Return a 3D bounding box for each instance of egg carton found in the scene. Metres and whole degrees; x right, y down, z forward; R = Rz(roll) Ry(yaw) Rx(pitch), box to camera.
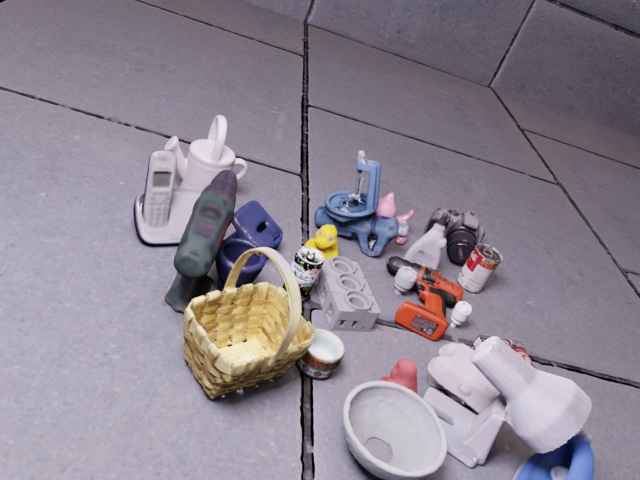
[{"bbox_3d":[0.270,0.256,1.042,0.150,0.069,0.107,34,35,17],"label":"egg carton"}]

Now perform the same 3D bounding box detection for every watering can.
[{"bbox_3d":[-0.242,-0.177,1.235,0.173,0.194,0.100,-7,43,-38],"label":"watering can"}]

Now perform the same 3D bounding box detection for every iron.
[{"bbox_3d":[0.377,0.368,0.882,0.118,0.141,0.259,32,34,14],"label":"iron"}]

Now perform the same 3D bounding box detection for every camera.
[{"bbox_3d":[0.344,-0.013,1.439,0.143,0.101,0.137,23,33,0],"label":"camera"}]

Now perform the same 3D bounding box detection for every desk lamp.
[{"bbox_3d":[0.282,0.264,0.907,0.203,0.213,0.118,31,34,13],"label":"desk lamp"}]

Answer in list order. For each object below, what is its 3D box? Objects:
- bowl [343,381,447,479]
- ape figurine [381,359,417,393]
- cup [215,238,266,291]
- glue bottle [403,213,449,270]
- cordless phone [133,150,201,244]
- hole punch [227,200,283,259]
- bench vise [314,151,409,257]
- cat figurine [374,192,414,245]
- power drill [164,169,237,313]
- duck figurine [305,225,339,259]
[{"bbox_3d":[0.104,0.302,0.872,0.167,0.075,0.167,16,34,-11],"label":"bowl"},{"bbox_3d":[0.137,0.237,0.969,0.078,0.092,0.076,-10,45,-40],"label":"ape figurine"},{"bbox_3d":[-0.166,0.053,1.046,0.118,0.095,0.092,21,33,-2],"label":"cup"},{"bbox_3d":[0.246,0.012,1.278,0.078,0.173,0.037,26,33,5],"label":"glue bottle"},{"bbox_3d":[-0.274,-0.084,1.093,0.148,0.185,0.094,-7,43,-37],"label":"cordless phone"},{"bbox_3d":[-0.129,-0.017,1.170,0.101,0.091,0.109,28,33,8],"label":"hole punch"},{"bbox_3d":[0.111,-0.087,1.295,0.208,0.219,0.121,15,34,-11],"label":"bench vise"},{"bbox_3d":[0.167,-0.058,1.381,0.128,0.118,0.067,7,36,-22],"label":"cat figurine"},{"bbox_3d":[-0.201,0.012,0.979,0.076,0.208,0.229,17,33,-8],"label":"power drill"},{"bbox_3d":[0.011,0.004,1.229,0.077,0.086,0.105,29,34,10],"label":"duck figurine"}]
